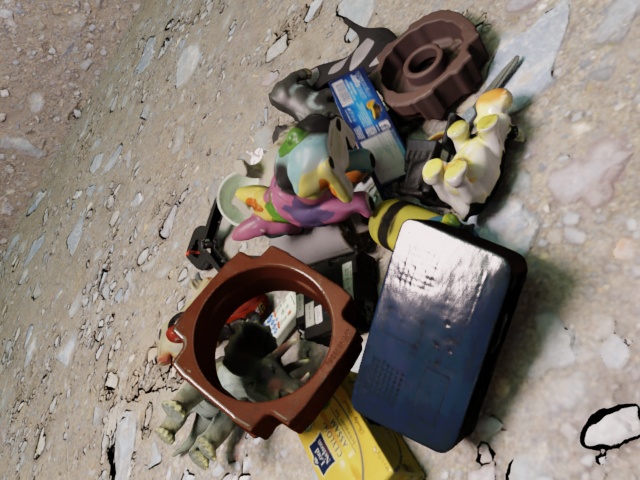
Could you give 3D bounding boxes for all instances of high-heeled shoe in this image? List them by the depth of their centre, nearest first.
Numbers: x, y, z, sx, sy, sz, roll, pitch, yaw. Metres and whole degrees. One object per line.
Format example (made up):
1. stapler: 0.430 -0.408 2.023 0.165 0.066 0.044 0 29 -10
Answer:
1. high-heeled shoe: 0.049 -0.278 0.972 0.145 0.086 0.248 47 129 17

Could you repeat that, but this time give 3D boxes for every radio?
1. radio: 0.128 0.101 0.585 0.131 0.073 0.229 21 103 32

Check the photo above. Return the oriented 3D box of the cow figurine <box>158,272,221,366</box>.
1. cow figurine: -0.236 0.149 1.025 0.195 0.085 0.127 -40 50 28

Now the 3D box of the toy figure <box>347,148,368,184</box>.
1. toy figure: 0.037 -0.112 0.877 0.154 0.064 0.058 -30 12 29

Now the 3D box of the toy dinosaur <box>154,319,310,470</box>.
1. toy dinosaur: -0.152 0.241 0.840 0.192 0.131 0.405 -43 1 -33

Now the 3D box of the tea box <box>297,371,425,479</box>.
1. tea box: 0.039 0.251 0.667 0.098 0.068 0.170 -54 41 11

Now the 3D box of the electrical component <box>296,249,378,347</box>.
1. electrical component: 0.022 0.089 0.784 0.134 0.058 0.115 -26 50 37

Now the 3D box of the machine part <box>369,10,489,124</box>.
1. machine part: 0.161 -0.258 0.804 0.179 0.056 0.179 -22 51 29

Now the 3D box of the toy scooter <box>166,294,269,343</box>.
1. toy scooter: -0.170 0.144 0.894 0.184 0.075 0.135 -20 22 -3

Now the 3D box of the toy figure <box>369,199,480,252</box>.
1. toy figure: 0.137 -0.002 0.680 0.082 0.089 0.180 -54 37 1

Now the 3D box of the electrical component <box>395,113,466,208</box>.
1. electrical component: 0.151 -0.107 0.709 0.048 0.074 0.119 13 90 46

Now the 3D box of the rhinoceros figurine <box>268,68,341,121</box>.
1. rhinoceros figurine: -0.003 -0.218 0.925 0.190 0.112 0.073 39 138 15

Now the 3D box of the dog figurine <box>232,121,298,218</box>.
1. dog figurine: -0.061 -0.112 0.975 0.190 0.121 0.172 -51 -24 -52

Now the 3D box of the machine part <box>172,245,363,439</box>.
1. machine part: -0.063 0.125 0.672 0.201 0.087 0.201 31 69 23

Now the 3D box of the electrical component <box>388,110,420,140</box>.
1. electrical component: 0.112 -0.174 0.854 0.094 0.021 0.063 -32 49 28

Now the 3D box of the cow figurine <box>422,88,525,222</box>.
1. cow figurine: 0.206 -0.107 0.672 0.068 0.098 0.167 10 58 54

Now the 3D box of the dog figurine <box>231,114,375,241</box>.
1. dog figurine: -0.044 -0.067 0.722 0.219 0.191 0.108 -15 63 26

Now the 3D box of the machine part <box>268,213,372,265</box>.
1. machine part: -0.002 -0.003 0.840 0.243 0.079 0.079 -17 58 45

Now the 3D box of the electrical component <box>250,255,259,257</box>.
1. electrical component: -0.110 0.057 0.927 0.102 0.078 0.045 5 56 47

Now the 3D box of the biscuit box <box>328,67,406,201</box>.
1. biscuit box: 0.078 -0.158 0.796 0.059 0.062 0.203 -24 66 5
